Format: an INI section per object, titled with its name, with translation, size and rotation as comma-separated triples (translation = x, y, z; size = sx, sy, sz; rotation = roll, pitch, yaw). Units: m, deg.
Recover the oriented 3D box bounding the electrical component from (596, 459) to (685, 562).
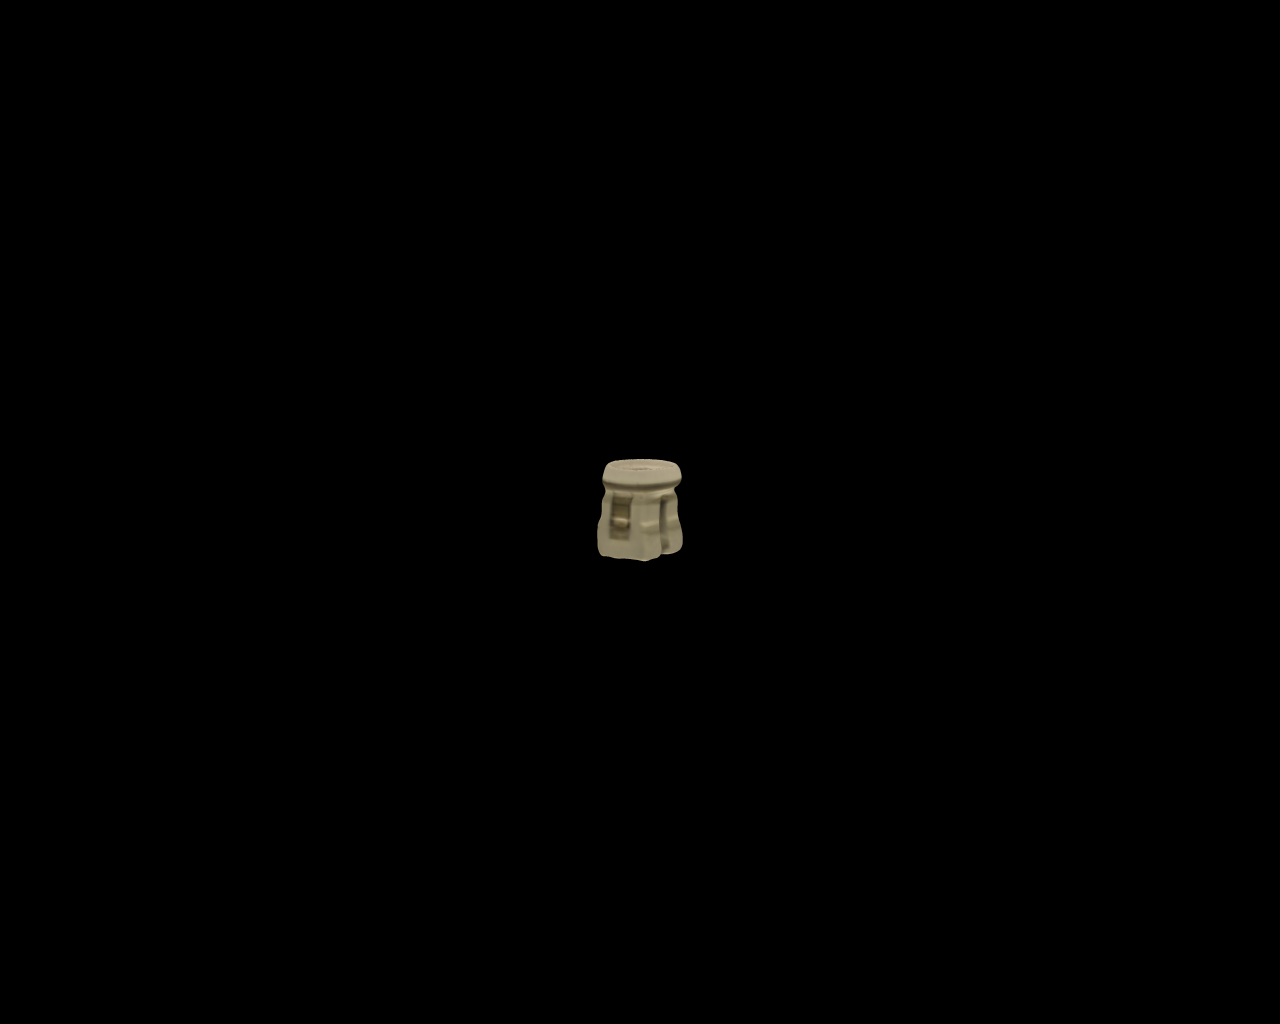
[electrical component]
translation = 0.001, -0.003, 0.650
size = 0.048, 0.055, 0.066
rotation = 6, 11, 31
